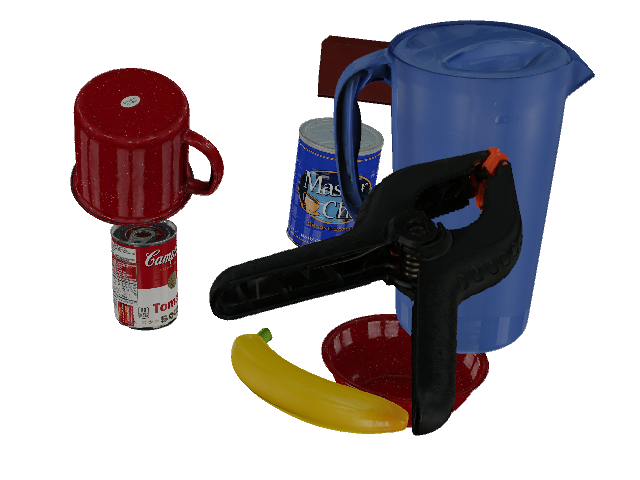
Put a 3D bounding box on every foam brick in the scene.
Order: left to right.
[{"bbox_3d":[0.040,-0.155,0.975,0.078,0.051,0.053,8,18,9],"label":"foam brick"}]

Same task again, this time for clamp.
[{"bbox_3d":[0.048,0.015,0.491,0.171,0.039,0.120,-35,61,-30],"label":"clamp"}]

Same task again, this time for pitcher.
[{"bbox_3d":[0.104,-0.039,0.820,0.149,0.243,0.144,24,36,37],"label":"pitcher"}]

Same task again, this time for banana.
[{"bbox_3d":[-0.017,0.111,0.853,0.069,0.037,0.198,-23,31,-30],"label":"banana"}]

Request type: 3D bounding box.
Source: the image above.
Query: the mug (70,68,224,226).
[{"bbox_3d":[-0.126,-0.067,0.778,0.117,0.093,0.081,20,-40,8],"label":"mug"}]

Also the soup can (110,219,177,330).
[{"bbox_3d":[-0.183,0.034,1.114,0.068,0.102,0.068,2,25,-1],"label":"soup can"}]

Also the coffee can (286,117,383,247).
[{"bbox_3d":[0.017,-0.067,1.307,0.102,0.140,0.103,6,27,-3],"label":"coffee can"}]

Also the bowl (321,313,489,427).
[{"bbox_3d":[0.080,0.133,1.037,0.162,0.055,0.162,3,25,-2],"label":"bowl"}]
